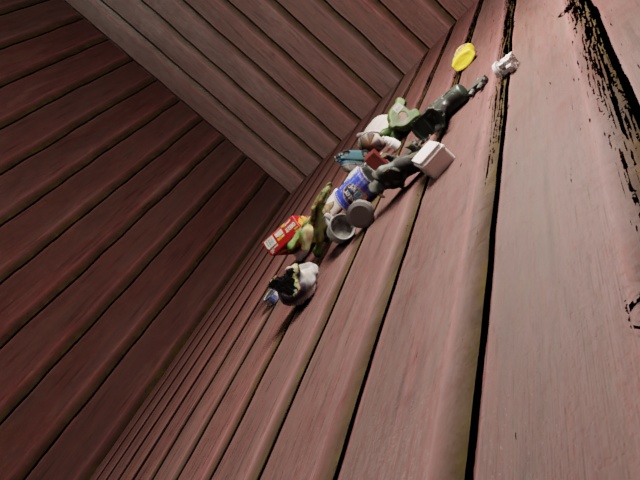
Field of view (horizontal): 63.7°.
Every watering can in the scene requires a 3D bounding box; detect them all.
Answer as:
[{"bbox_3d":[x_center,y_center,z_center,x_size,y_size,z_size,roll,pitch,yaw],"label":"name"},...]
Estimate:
[{"bbox_3d":[0.242,-0.479,2.343,0.344,0.103,0.229,-22,28,53],"label":"watering can"}]

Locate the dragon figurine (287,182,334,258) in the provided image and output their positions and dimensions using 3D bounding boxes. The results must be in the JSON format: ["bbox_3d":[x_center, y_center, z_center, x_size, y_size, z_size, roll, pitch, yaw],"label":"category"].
[{"bbox_3d":[0.005,-0.086,1.710,0.420,0.122,0.237,-64,-1,-47],"label":"dragon figurine"}]

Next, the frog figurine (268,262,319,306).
[{"bbox_3d":[-0.052,0.129,1.511,0.136,0.124,0.159,-56,-29,15],"label":"frog figurine"}]
